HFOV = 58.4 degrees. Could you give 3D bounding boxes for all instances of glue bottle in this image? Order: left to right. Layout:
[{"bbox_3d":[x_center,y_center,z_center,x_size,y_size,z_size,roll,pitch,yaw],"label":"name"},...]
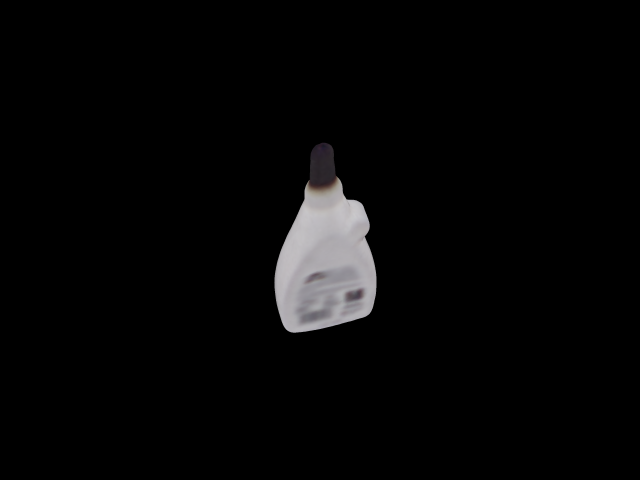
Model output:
[{"bbox_3d":[0.004,0.001,0.400,0.078,0.173,0.037,-11,50,-9],"label":"glue bottle"}]
